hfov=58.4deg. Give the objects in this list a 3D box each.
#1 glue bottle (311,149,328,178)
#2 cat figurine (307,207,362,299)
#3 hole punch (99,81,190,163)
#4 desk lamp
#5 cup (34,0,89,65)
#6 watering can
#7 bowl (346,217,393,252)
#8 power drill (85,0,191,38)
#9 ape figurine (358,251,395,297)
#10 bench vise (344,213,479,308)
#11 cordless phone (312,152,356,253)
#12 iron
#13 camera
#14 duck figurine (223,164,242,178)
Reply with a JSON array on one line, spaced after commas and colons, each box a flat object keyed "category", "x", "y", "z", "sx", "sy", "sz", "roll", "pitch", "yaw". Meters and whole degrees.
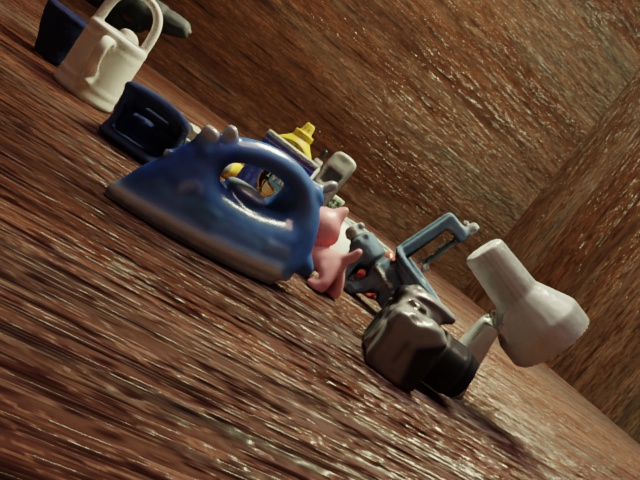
[{"category": "glue bottle", "x": -0.035, "y": -0.142, "z": 1.354, "sx": 0.037, "sy": 0.173, "sz": 0.078, "roll": 35, "pitch": 7, "yaw": -14}, {"category": "cat figurine", "x": 0.008, "y": 0.003, "z": 0.842, "sx": 0.127, "sy": 0.117, "sz": 0.067, "roll": 41, "pitch": 8, "yaw": 32}, {"category": "hole punch", "x": -0.242, "y": -0.164, "z": 0.811, "sx": 0.109, "sy": 0.091, "sz": 0.101, "roll": 36, "pitch": 7, "yaw": -12}, {"category": "desk lamp", "x": 0.236, "y": 0.120, "z": 0.813, "sx": 0.203, "sy": 0.213, "sz": 0.118, "roll": 37, "pitch": 7, "yaw": 2}, {"category": "cup", "x": -0.446, "y": -0.352, "z": 1.014, "sx": 0.118, "sy": 0.095, "sz": 0.091, "roll": 33, "pitch": 8, "yaw": -31}, {"category": "watering can", "x": -0.334, "y": -0.316, "z": 0.927, "sx": 0.101, "sy": 0.194, "sz": 0.172, "roll": 31, "pitch": 9, "yaw": -40}, {"category": "bowl", "x": 0.095, "y": 0.016, "z": 1.372, "sx": 0.167, "sy": 0.074, "sz": 0.167, "roll": 37, "pitch": 7, "yaw": -5}, {"category": "power drill", "x": -0.400, "y": -0.407, "z": 1.137, "sx": 0.230, "sy": 0.208, "sz": 0.075, "roll": 36, "pitch": 7, "yaw": -5}, {"category": "ape figurine", "x": 0.110, "y": 0.060, "z": 1.081, "sx": 0.078, "sy": 0.092, "sz": 0.076, "roll": 33, "pitch": 8, "yaw": -30}, {"category": "bench vise", "x": 0.144, "y": 0.026, "z": 0.948, "sx": 0.207, "sy": 0.219, "sz": 0.121, "roll": 36, "pitch": 7, "yaw": -5}, {"category": "cordless phone", "x": 0.025, "y": -0.056, "z": 1.039, "sx": 0.147, "sy": 0.185, "sz": 0.094, "roll": 38, "pitch": 7, "yaw": 4}, {"category": "iron", "x": -0.089, "y": -0.054, "z": 0.638, "sx": 0.259, "sy": 0.141, "sz": 0.118, "roll": 30, "pitch": 10, "yaw": -47}, {"category": "camera", "x": 0.134, "y": 0.129, "z": 0.708, "sx": 0.137, "sy": 0.100, "sz": 0.143, "roll": 37, "pitch": 7, "yaw": 0}, {"category": "duck figurine", "x": -0.175, "y": -0.170, "z": 1.205, "sx": 0.078, "sy": 0.086, "sz": 0.104, "roll": 31, "pitch": 9, "yaw": -41}]
